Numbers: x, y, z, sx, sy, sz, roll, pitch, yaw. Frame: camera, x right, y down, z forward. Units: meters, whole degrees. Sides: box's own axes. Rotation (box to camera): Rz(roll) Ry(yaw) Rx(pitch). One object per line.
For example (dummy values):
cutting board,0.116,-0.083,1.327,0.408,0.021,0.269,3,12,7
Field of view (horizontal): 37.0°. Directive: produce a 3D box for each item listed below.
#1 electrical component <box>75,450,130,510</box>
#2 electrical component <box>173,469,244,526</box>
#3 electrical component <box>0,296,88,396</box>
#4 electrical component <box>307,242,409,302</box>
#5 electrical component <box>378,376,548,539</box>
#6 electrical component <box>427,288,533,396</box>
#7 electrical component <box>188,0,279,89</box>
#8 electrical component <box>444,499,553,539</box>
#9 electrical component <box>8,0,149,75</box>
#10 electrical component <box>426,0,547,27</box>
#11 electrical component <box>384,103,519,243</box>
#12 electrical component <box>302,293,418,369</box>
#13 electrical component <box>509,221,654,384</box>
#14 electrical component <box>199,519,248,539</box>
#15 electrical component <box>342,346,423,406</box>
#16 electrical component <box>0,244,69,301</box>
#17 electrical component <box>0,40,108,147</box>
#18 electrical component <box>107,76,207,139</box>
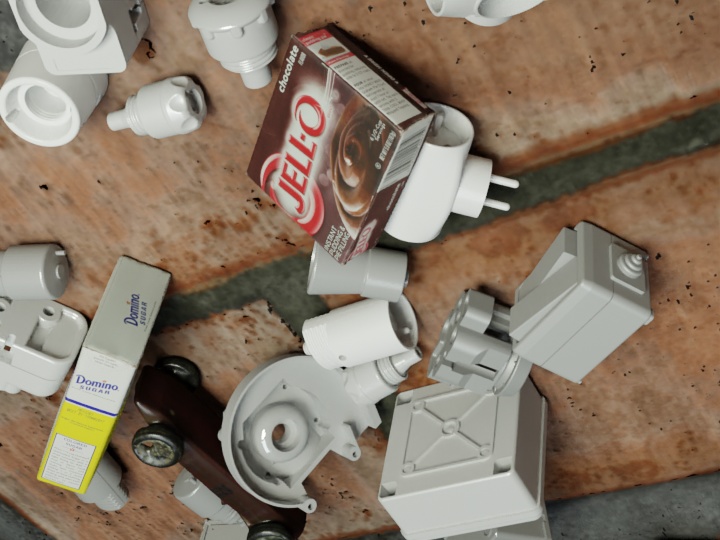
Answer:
electrical component,-0.232,0.179,0.937,0.043,0.043,0.081,-11,131,20
electrical component,-0.127,0.198,0.937,0.040,0.040,0.078,-25,125,30
electrical component,-0.263,0.052,0.814,0.095,0.053,0.059,26,132,-14
electrical component,0.000,0.000,0.724,0.065,0.044,0.044,10,134,-5
electrical component,0.078,0.133,0.789,0.109,0.108,0.056,-17,125,25
electrical component,0.088,0.054,0.747,0.057,0.058,0.078,21,134,-5
electrical component,-0.066,-0.131,0.609,0.048,0.048,0.062,-3,139,14
electrical component,0.103,0.194,0.850,0.048,0.099,0.099,12,136,-18
electrical component,-0.158,-0.157,0.593,0.050,0.055,0.089,0,133,11
electrical component,0.070,-0.151,0.556,0.077,0.044,0.079,-14,168,-9
electrical component,0.056,-0.055,0.657,0.079,0.044,0.077,14,134,-2
electrical component,-0.004,0.046,0.766,0.081,0.043,0.043,-18,127,26
electrical component,0.143,0.016,0.696,0.061,0.061,0.096,26,133,-13
electrical component,-0.109,0.270,0.987,0.096,0.061,0.061,-7,132,17
electrical component,0.019,0.074,0.796,0.061,0.035,0.035,-32,121,24
electrical component,-0.247,0.002,0.773,0.078,0.040,0.040,-2,133,12
electrical component,-0.187,-0.108,0.651,0.055,0.047,0.055,5,134,6
electrical component,-0.127,-0.097,0.659,0.061,0.035,0.035,-9,131,23
